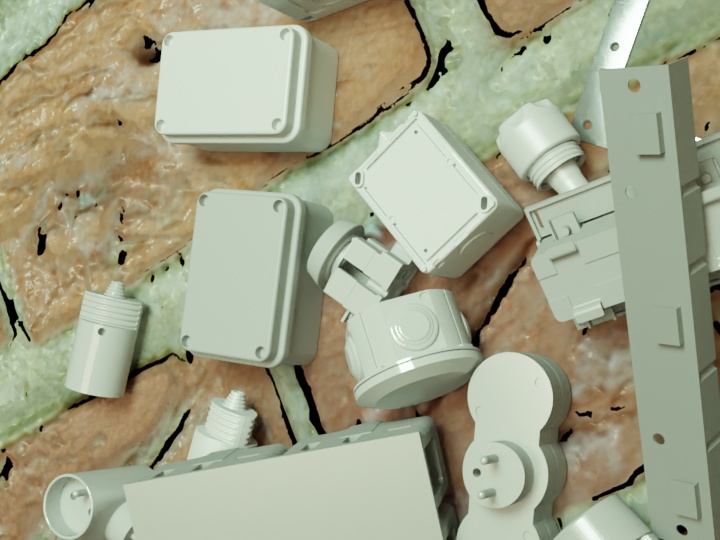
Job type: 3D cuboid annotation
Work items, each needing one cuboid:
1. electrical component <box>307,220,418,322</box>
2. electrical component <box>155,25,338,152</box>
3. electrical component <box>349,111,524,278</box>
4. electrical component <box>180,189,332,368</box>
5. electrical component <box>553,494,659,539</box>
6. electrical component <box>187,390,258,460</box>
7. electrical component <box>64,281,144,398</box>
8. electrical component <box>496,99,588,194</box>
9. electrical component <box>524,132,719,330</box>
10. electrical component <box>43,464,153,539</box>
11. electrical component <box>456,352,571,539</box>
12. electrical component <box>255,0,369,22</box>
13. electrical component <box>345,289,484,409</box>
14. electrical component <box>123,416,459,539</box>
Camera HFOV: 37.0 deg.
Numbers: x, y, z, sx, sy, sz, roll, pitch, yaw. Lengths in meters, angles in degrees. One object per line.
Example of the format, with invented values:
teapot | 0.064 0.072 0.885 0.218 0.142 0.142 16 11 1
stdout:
electrical component | 0.000 0.000 0.689 0.055 0.048 0.066 35 102 18
electrical component | -0.079 -0.122 0.734 0.113 0.057 0.078 4 87 28
electrical component | 0.045 -0.049 0.660 0.062 0.061 0.096 -45 68 17
electrical component | -0.070 0.005 0.718 0.078 0.057 0.113 6 88 28
electrical component | 0.139 0.158 0.597 0.055 0.055 0.047 -46 64 17
electrical component | -0.093 0.121 0.727 0.043 0.043 0.081 17 93 28
electrical component | -0.185 0.048 0.782 0.043 0.043 0.081 13 91 28
electrical component | 0.113 -0.066 0.637 0.043 0.043 0.062 -40 70 19
electrical component | 0.159 -0.016 0.590 0.121 0.063 0.078 -21 101 24
electrical component | -0.164 0.169 0.741 0.079 0.077 0.043 33 100 26
electrical component | 0.083 0.116 0.618 0.052 0.074 0.138 3 87 28
electrical component | -0.012 -0.212 0.696 0.113 0.078 0.057 -14 82 26
electrical component | 0.030 0.050 0.650 0.080 0.080 0.051 -27 68 23
electrical component | -0.037 0.160 0.659 0.186 0.060 0.105 -12 91 13
